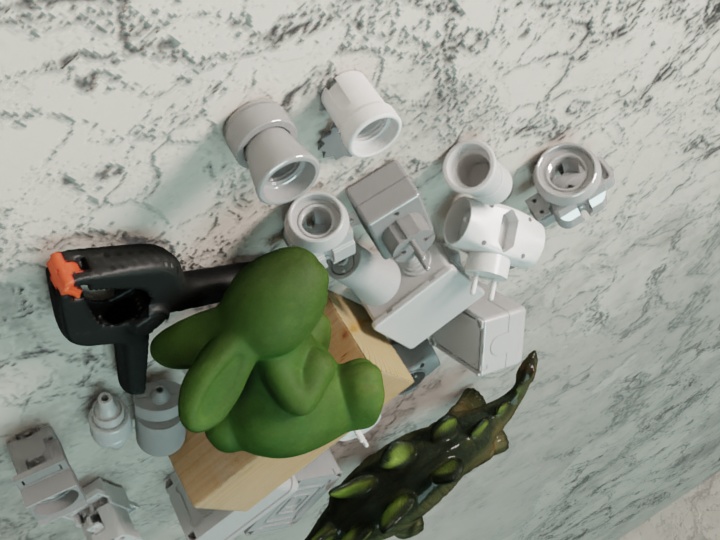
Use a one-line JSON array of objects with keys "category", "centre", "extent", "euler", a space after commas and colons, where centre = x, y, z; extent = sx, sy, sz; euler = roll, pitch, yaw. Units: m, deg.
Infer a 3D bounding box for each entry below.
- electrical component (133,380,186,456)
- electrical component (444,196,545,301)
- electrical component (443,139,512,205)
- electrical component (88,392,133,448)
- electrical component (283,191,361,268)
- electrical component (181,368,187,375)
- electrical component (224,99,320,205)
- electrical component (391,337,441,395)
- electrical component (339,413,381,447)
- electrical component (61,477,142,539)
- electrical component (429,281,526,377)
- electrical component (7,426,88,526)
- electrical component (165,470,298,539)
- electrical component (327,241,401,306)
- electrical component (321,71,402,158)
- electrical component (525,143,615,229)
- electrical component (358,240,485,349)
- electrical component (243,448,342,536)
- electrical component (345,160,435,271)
[{"category": "electrical component", "centre": [-0.170, 0.121, 0.914], "extent": [0.043, 0.043, 0.081], "euler": [-20, 150, -22]}, {"category": "electrical component", "centre": [0.112, -0.014, 0.921], "extent": [0.077, 0.079, 0.043], "euler": [17, 169, -24]}, {"category": "electrical component", "centre": [0.098, -0.076, 0.869], "extent": [0.044, 0.044, 0.065], "euler": [-39, 157, 14]}, {"category": "electrical component", "centre": [-0.207, 0.120, 0.885], "extent": [0.035, 0.035, 0.061], "euler": [-21, 148, -20]}, {"category": "electrical component", "centre": [-0.032, -0.029, 0.809], "extent": [0.066, 0.048, 0.055], "euler": [-27, 160, -10]}, {"category": "electrical component", "centre": [-0.114, 0.091, 0.891], "extent": [0.040, 0.078, 0.040], "euler": [-35, 152, -22]}, {"category": "electrical component", "centre": [-0.058, -0.076, 0.693], "extent": [0.045, 0.055, 0.045], "euler": [-25, 152, -14]}, {"category": "electrical component", "centre": [0.041, 0.104, 1.099], "extent": [0.077, 0.044, 0.079], "euler": [-30, 153, -4]}, {"category": "electrical component", "centre": [-0.013, 0.145, 1.080], "extent": [0.052, 0.073, 0.138], "euler": [-32, 153, 1]}, {"category": "electrical component", "centre": [-0.239, 0.236, 1.010], "extent": [0.042, 0.063, 0.081], "euler": [-33, 153, 3]}, {"category": "electrical component", "centre": [0.111, 0.051, 1.039], "extent": [0.061, 0.096, 0.061], "euler": [-14, 118, -30]}, {"category": "electrical component", "centre": [-0.257, 0.166, 0.876], "extent": [0.042, 0.063, 0.081], "euler": [-24, 152, -16]}, {"category": "electrical component", "centre": [-0.127, 0.214, 1.072], "extent": [0.113, 0.078, 0.057], "euler": [-39, 149, 13]}, {"category": "electrical component", "centre": [0.000, 0.000, 0.893], "extent": [0.044, 0.044, 0.065], "euler": [-39, 147, 13]}, {"category": "electrical component", "centre": [0.000, -0.104, 0.715], "extent": [0.040, 0.046, 0.040], "euler": [-24, 152, -14]}, {"category": "electrical component", "centre": [0.182, -0.075, 0.936], "extent": [0.078, 0.058, 0.057], "euler": [-31, 155, 3]}, {"category": "electrical component", "centre": [0.052, 0.018, 0.966], "extent": [0.100, 0.048, 0.100], "euler": [-38, 152, 11]}, {"category": "electrical component", "centre": [-0.084, 0.229, 1.163], "extent": [0.078, 0.057, 0.113], "euler": [1, 139, -46]}, {"category": "electrical component", "centre": [0.033, -0.032, 0.833], "extent": [0.047, 0.076, 0.065], "euler": [-31, 153, -1]}]
